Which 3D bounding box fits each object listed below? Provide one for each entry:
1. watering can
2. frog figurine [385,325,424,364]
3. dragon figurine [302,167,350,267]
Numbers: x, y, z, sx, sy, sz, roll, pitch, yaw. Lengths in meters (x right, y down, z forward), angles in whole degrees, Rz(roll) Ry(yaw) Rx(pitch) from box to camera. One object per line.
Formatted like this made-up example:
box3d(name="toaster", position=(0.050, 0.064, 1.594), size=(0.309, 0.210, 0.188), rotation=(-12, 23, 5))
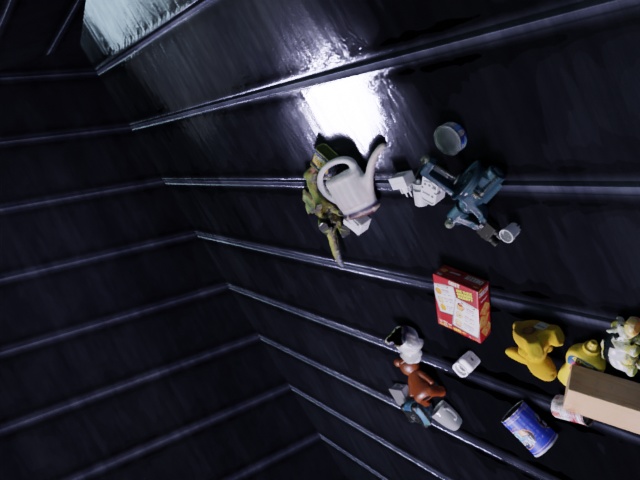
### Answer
box3d(name="watering can", position=(0.127, -0.185, 1.715), size=(0.344, 0.106, 0.223), rotation=(-17, 107, 48))
box3d(name="frog figurine", position=(0.346, 0.406, 1.983), size=(0.158, 0.125, 0.136), rotation=(37, 144, -22))
box3d(name="dragon figurine", position=(0.006, -0.101, 2.014), size=(0.247, 0.123, 0.401), rotation=(48, 152, 51))
